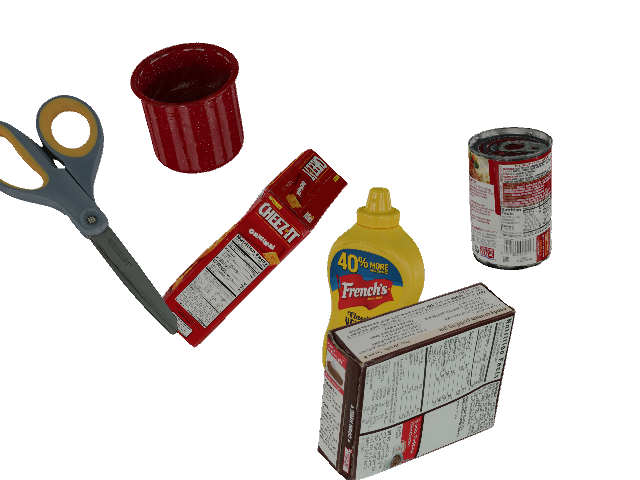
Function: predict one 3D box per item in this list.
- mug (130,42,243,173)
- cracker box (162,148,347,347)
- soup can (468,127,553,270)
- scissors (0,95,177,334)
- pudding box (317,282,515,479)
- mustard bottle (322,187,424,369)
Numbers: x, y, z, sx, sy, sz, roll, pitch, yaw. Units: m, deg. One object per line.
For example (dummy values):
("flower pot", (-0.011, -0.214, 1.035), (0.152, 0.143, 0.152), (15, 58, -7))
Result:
("mug", (-0.115, -0.121, 0.940), (0.093, 0.081, 0.117), (-16, 44, -9))
("cracker box", (-0.079, 0.005, 1.232), (0.214, 0.072, 0.164), (-45, 4, 26))
("soup can", (0.159, -0.035, 0.886), (0.068, 0.102, 0.068), (-5, 25, 2))
("scissors", (-0.145, -0.029, 0.717), (0.202, 0.096, 0.016), (35, -26, 12))
("pudding box", (0.056, 0.082, 0.623), (0.113, 0.090, 0.039), (-16, 36, -30))
("mustard bottle", (0.052, 0.044, 1.025), (0.096, 0.192, 0.058), (12, 19, 32))
